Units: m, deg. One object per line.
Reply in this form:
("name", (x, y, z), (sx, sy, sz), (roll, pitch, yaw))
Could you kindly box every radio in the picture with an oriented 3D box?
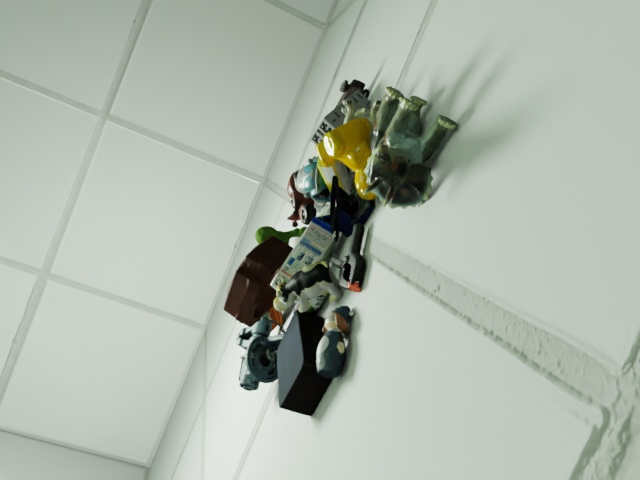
("radio", (-0.037, 0.260, 1.160), (0.230, 0.073, 0.131), (-104, 37, -69))

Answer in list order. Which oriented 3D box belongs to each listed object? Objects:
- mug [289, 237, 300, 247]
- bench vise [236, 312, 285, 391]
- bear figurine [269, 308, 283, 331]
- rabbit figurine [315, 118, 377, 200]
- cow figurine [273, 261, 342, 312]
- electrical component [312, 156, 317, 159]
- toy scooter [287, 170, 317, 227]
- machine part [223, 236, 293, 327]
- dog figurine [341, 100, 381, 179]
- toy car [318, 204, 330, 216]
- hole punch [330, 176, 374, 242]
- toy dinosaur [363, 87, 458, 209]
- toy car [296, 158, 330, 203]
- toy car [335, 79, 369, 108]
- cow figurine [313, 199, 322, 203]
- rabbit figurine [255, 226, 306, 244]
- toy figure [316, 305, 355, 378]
("mug", (-0.041, 0.052, 1.491), (0.110, 0.080, 0.107), (0, 74, 35))
("bench vise", (-0.126, 0.274, 1.394), (0.241, 0.128, 0.224), (-24, 33, 42))
("bear figurine", (-0.154, 0.189, 1.547), (0.132, 0.120, 0.195), (-33, -21, -28))
("rabbit figurine", (0.092, -0.173, 1.189), (0.162, 0.173, 0.122), (-26, -5, -27))
("cow figurine", (-0.042, 0.106, 1.205), (0.167, 0.098, 0.068), (-19, 31, 17))
("electrical component", (0.021, -0.232, 1.621), (0.078, 0.102, 0.045), (-46, 59, 13))
("toy scooter", (-0.063, -0.112, 1.627), (0.135, 0.075, 0.184), (128, 136, -54))
("machine part", (-0.152, 0.104, 1.372), (0.201, 0.087, 0.201), (-42, -20, -55))
("dog figurine", (0.104, -0.235, 1.334), (0.172, 0.121, 0.190), (6, -93, -71))
("toy car", (-0.003, -0.004, 1.416), (0.201, 0.056, 0.073), (-63, 13, -8))
("hole punch", (0.068, -0.076, 1.249), (0.142, 0.092, 0.115), (-99, 13, -46))
("toy dinosaur", (0.149, -0.184, 1.048), (0.405, 0.131, 0.192), (-88, 24, -68))
("toy car", (-0.008, -0.153, 1.401), (0.161, 0.103, 0.109), (21, -107, -69))
("toy car", (0.077, -0.411, 1.672), (0.053, 0.089, 0.202), (-92, 25, -49))
("cow figurine", (0.032, -0.194, 1.533), (0.194, 0.085, 0.127), (-61, 14, 16))
("rabbit figurine", (-0.114, 0.000, 1.615), (0.121, 0.170, 0.159), (-69, 15, -6))
("toy figure", (0.030, 0.190, 1.048), (0.064, 0.057, 0.154), (-10, 48, 27))
